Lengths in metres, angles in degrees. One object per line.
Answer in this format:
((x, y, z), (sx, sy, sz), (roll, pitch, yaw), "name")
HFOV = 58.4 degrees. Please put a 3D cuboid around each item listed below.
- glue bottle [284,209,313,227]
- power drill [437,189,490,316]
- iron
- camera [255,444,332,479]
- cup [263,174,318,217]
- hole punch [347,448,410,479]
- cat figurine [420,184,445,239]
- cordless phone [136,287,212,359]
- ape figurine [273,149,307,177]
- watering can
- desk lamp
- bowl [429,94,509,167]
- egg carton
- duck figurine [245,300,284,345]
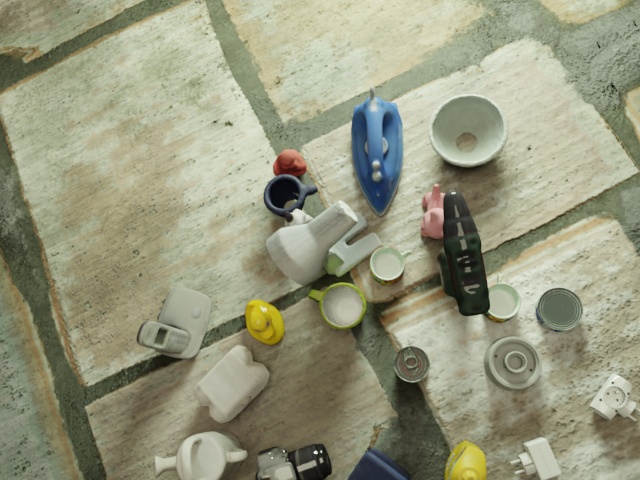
((-0.050, -0.030, 1.197), (0.037, 0.173, 0.078), (27, 81, 15), "glue bottle")
((0.272, 0.038, 1.109), (0.075, 0.208, 0.229), (-12, 74, 6), "power drill")
((0.122, -0.192, 1.228), (0.118, 0.141, 0.258), (-4, 75, 8), "iron")
((-0.045, 0.463, 1.107), (0.136, 0.101, 0.143), (-21, 73, 4), "camera")
((-0.057, -0.090, 1.255), (0.117, 0.095, 0.091), (-14, 74, 6), "cup")
((0.110, 0.466, 1.086), (0.108, 0.091, 0.101), (33, 83, 16), "hole punch")
((0.242, -0.052, 1.185), (0.067, 0.118, 0.128), (0, 76, 10), "cat figurine")
((-0.304, 0.166, 1.182), (0.094, 0.185, 0.148), (10, 77, 12), "cordless phone")
((-0.069, -0.173, 1.280), (0.077, 0.092, 0.076), (12, 78, 12), "ape figurine")
((-0.231, 0.426, 1.098), (0.173, 0.194, 0.101), (-30, 73, 1), "watering can")
((0.011, 0.004, 1.157), (0.203, 0.214, 0.118), (-35, 73, -1), "desk lamp")
((0.318, -0.225, 1.239), (0.167, 0.075, 0.167), (-2, 75, 9), "bowl")
((-0.182, 0.300, 1.188), (0.107, 0.069, 0.150), (42, 86, 17), "egg carton")
((-0.124, 0.170, 1.203), (0.077, 0.086, 0.104), (-35, 73, -1), "duck figurine")
